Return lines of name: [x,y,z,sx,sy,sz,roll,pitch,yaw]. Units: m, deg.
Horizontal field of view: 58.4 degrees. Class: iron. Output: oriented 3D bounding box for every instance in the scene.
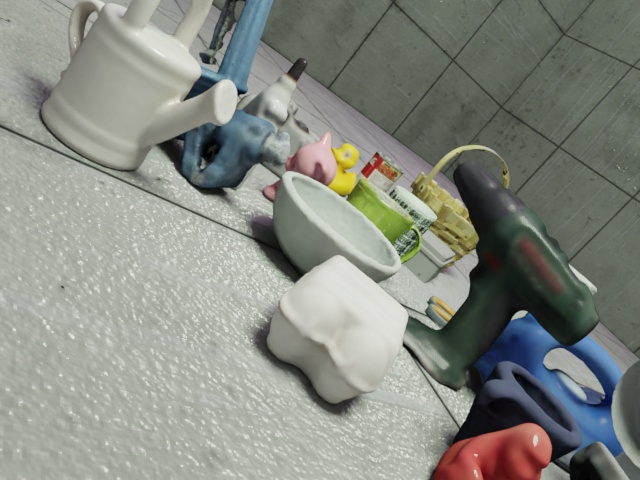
iron: [0.309,0.185,0.703,0.258,0.141,0.119,39,16,-2]

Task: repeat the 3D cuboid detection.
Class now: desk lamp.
desk lamp: [0.364,0.224,0.590,0.204,0.213,0.117,27,20,-36]

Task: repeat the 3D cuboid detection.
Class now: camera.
camera: [-0.063,-0.177,0.918,0.143,0.100,0.137,38,16,-7]

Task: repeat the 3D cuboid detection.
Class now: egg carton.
egg carton: [0.019,0.073,0.491,0.107,0.069,0.150,40,16,3]

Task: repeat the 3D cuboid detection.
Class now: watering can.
watering can: [-0.152,-0.163,0.520,0.173,0.194,0.101,36,17,-13]

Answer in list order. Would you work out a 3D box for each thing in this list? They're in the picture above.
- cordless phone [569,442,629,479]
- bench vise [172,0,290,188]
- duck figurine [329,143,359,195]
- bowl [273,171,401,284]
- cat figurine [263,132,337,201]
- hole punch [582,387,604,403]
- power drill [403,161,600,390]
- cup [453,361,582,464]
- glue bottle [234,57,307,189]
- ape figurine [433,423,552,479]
cordless phone: [0.295,0.222,0.495,0.094,0.185,0.147,36,17,-13]
bench vise: [-0.098,-0.179,0.634,0.207,0.219,0.121,38,16,-7]
duck figurine: [0.039,-0.137,1.061,0.105,0.086,0.077,21,25,-48]
bowl: [0.006,0.002,0.640,0.168,0.074,0.167,36,17,-12]
cat figurine: [-0.012,-0.090,0.769,0.067,0.117,0.128,40,16,3]
hole punch: [0.402,0.251,0.821,0.101,0.091,0.109,46,17,21]
power drill: [0.181,0.053,0.651,0.229,0.208,0.076,46,17,21]
cup: [0.155,0.166,0.499,0.118,0.095,0.091,27,20,-37]
glue bottle: [-0.070,-0.147,0.694,0.037,0.173,0.078,26,21,-38]
ape figurine: [0.136,0.176,0.435,0.078,0.092,0.076,36,17,-13]
